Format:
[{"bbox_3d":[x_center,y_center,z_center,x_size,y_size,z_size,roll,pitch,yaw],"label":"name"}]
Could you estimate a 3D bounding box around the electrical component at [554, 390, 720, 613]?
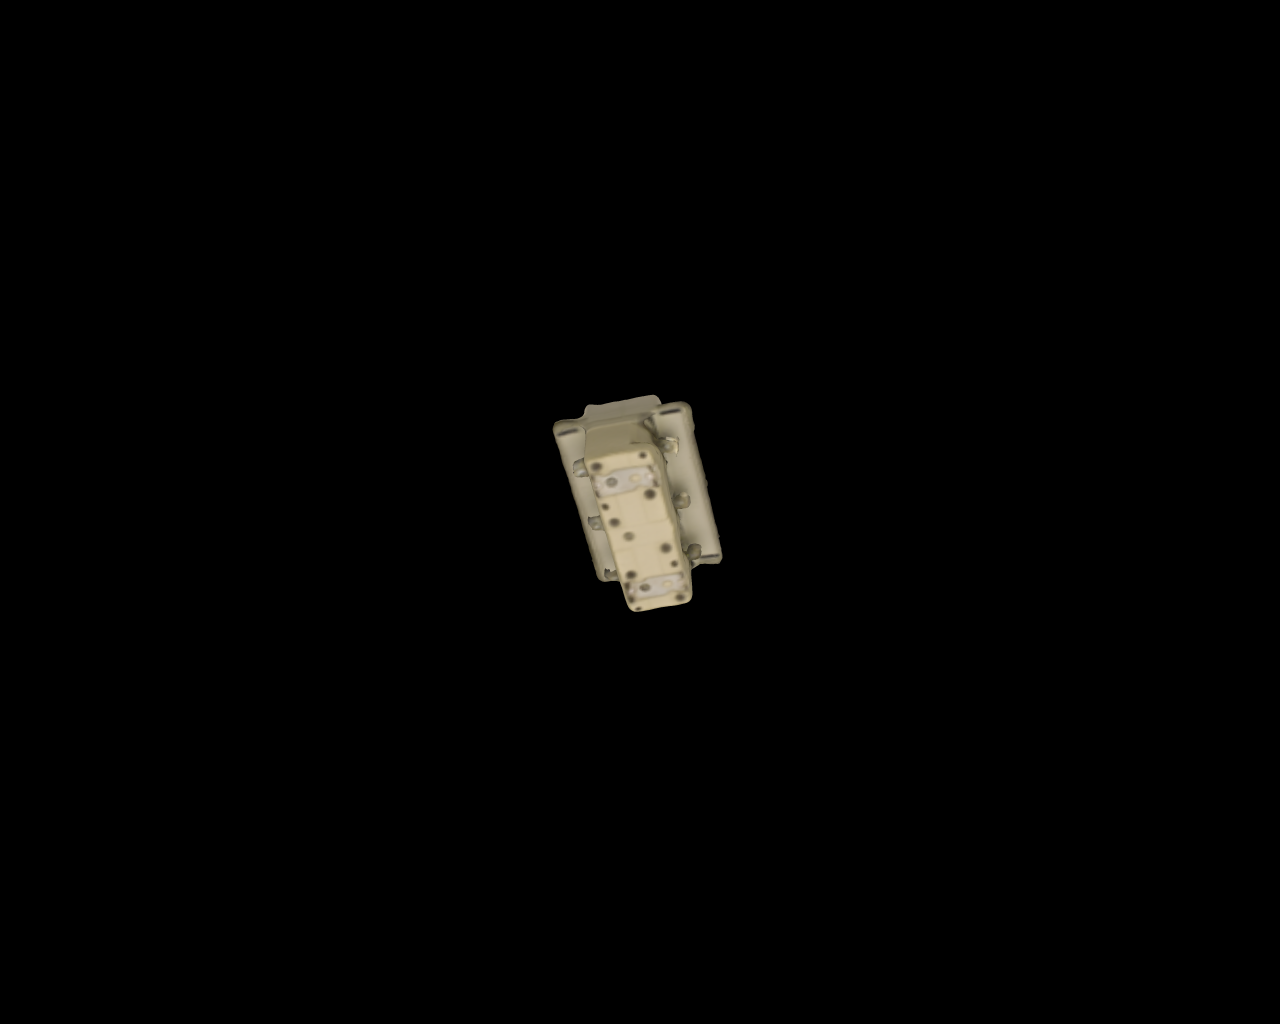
[{"bbox_3d":[0.001,-0.003,0.650,0.079,0.121,0.063,-9,36,7],"label":"electrical component"}]
